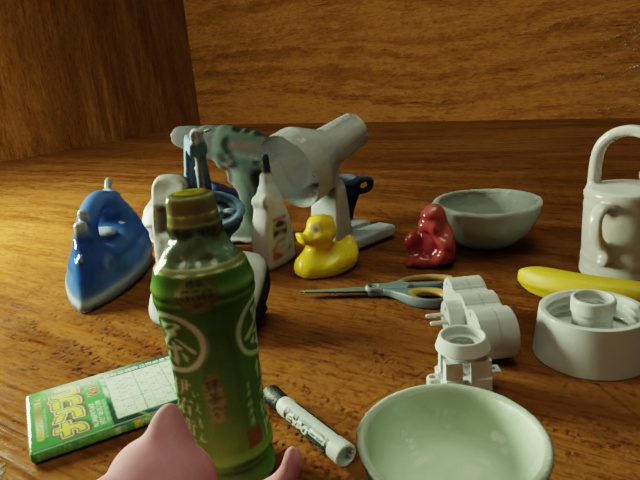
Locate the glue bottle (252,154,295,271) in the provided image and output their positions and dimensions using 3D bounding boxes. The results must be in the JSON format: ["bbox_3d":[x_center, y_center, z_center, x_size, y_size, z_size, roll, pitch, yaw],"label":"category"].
[{"bbox_3d":[-0.076,-0.044,0.871,0.037,0.173,0.078,5,20,28],"label":"glue bottle"}]

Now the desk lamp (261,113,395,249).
[{"bbox_3d":[0.016,-0.089,0.922,0.117,0.214,0.204,13,24,44],"label":"desk lamp"}]

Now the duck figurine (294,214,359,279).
[{"bbox_3d":[0.008,0.003,0.844,0.105,0.086,0.077,-15,20,-28],"label":"duck figurine"}]

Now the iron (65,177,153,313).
[{"bbox_3d":[-0.333,-0.005,0.866,0.118,0.141,0.258,-7,17,-6],"label":"iron"}]

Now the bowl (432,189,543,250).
[{"bbox_3d":[0.260,-0.028,0.896,0.167,0.075,0.167,-4,17,2],"label":"bowl"}]

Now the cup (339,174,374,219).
[{"bbox_3d":[0.044,-0.070,1.054,0.118,0.095,0.091,-9,18,-13],"label":"cup"}]

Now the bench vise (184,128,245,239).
[{"bbox_3d":[-0.201,-0.068,0.900,0.122,0.220,0.206,-18,22,-36],"label":"bench vise"}]

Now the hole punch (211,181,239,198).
[{"bbox_3d":[-0.195,-0.088,1.180,0.101,0.091,0.108,-15,20,-29],"label":"hole punch"}]

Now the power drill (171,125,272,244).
[{"bbox_3d":[-0.145,-0.102,1.014,0.229,0.208,0.076,-1,18,11],"label":"power drill"}]

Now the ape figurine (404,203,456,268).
[{"bbox_3d":[0.162,-0.008,0.827,0.076,0.092,0.077,-13,19,-24],"label":"ape figurine"}]

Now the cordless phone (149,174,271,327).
[{"bbox_3d":[-0.136,0.015,0.677,0.147,0.185,0.094,1,18,18],"label":"cordless phone"}]

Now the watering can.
[{"bbox_3d":[0.392,-0.051,0.733,0.100,0.194,0.173,5,20,27],"label":"watering can"}]

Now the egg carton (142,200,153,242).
[{"bbox_3d":[-0.281,-0.046,1.105,0.107,0.069,0.150,-7,17,-6],"label":"egg carton"}]

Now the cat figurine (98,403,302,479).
[{"bbox_3d":[-0.068,0.152,0.334,0.128,0.118,0.067,-6,17,-5],"label":"cat figurine"}]
